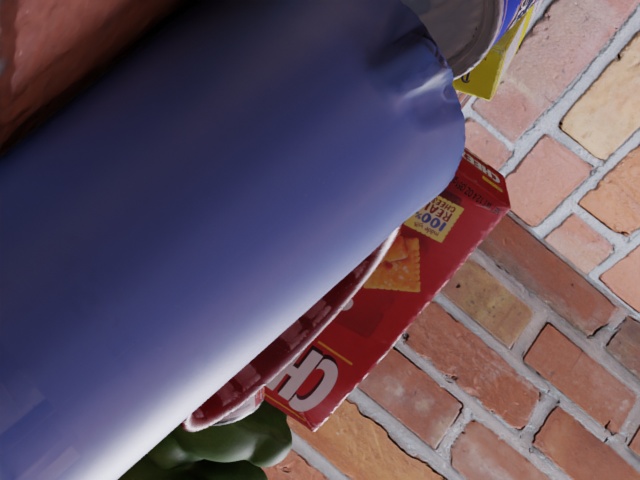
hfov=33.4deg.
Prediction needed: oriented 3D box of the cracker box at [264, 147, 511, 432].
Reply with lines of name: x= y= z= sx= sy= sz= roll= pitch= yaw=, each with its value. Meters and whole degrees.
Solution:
cracker box: x=-0.005 y=0.001 z=0.709 sx=0.214 sy=0.164 sz=0.072 roll=-52 pitch=-170 yaw=21

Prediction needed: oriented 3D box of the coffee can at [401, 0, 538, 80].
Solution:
coffee can: x=0.081 y=-0.164 z=0.628 sx=0.140 sy=0.103 sz=0.103 roll=-46 pitch=174 yaw=-48

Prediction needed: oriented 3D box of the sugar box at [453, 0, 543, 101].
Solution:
sugar box: x=0.103 y=-0.166 z=0.761 sx=0.176 sy=0.093 sz=0.048 roll=-54 pitch=161 yaw=-52

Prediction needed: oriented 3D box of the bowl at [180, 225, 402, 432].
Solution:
bowl: x=-0.030 y=0.026 z=0.567 sx=0.162 sy=0.055 sz=0.162 roll=-43 pitch=167 yaw=-13

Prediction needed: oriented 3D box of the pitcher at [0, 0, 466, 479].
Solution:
pitcher: x=-0.067 y=-0.001 z=0.419 sx=0.242 sy=0.145 sz=0.149 roll=-43 pitch=153 yaw=-33

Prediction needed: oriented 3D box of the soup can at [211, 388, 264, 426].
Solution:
soup can: x=-0.069 y=0.055 z=0.662 sx=0.068 sy=0.069 sz=0.102 roll=-44 pitch=138 yaw=-58
